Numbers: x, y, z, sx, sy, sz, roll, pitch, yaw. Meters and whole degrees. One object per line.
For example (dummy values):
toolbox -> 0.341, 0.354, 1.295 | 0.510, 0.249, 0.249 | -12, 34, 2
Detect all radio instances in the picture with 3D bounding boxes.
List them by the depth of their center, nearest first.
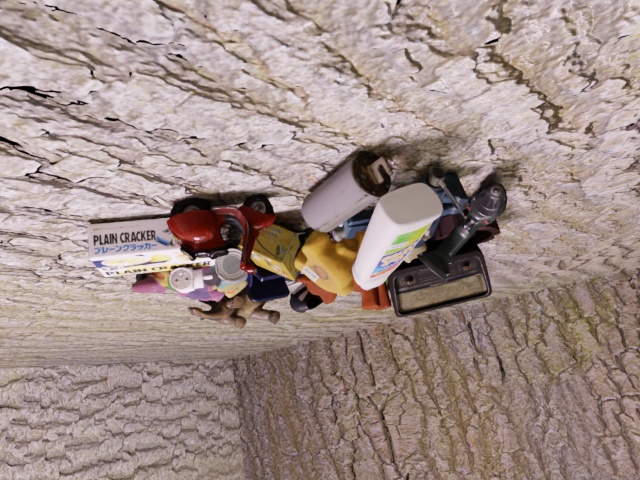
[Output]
radio -> 0.270, 0.086, 1.246 | 0.230, 0.131, 0.073 | -15, -154, 4

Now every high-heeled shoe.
high-heeled shoe -> 0.026, 0.113, 1.394 | 0.249, 0.086, 0.145 | -27, -167, -19

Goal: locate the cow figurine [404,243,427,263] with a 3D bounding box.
cow figurine -> 0.145, 0.003, 1.182 | 0.195, 0.086, 0.127 | 10, 122, -18

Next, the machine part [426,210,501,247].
machine part -> 0.335, -0.022, 1.277 | 0.179, 0.056, 0.179 | -9, 163, -3

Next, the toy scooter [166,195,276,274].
toy scooter -> -0.163, -0.004, 0.907 | 0.184, 0.135, 0.075 | -5, 164, -10

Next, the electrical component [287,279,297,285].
electrical component -> -0.089, 0.092, 1.439 | 0.075, 0.048, 0.119 | 2, 160, -36

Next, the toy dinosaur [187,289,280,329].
toy dinosaur -> -0.213, 0.176, 1.517 | 0.199, 0.105, 0.471 | 3, 179, 31

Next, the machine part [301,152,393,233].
machine part -> 0.039, -0.075, 0.886 | 0.079, 0.079, 0.243 | 0, 161, -30

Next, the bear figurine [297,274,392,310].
bear figurine -> 0.054, 0.115, 1.272 | 0.196, 0.132, 0.120 | -15, 166, 21

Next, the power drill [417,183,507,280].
power drill -> 0.285, -0.023, 1.066 | 0.207, 0.086, 0.232 | -56, 167, 9

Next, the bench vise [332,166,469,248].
bench vise -> 0.142, -0.044, 0.985 | 0.241, 0.129, 0.223 | -11, 162, -10

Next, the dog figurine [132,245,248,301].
dog figurine -> -0.288, 0.070, 1.151 | 0.219, 0.108, 0.191 | 8, 158, -39

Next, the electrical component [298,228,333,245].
electrical component -> -0.001, -0.004, 1.164 | 0.102, 0.045, 0.078 | -13, 162, 15

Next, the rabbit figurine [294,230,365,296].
rabbit figurine -> 0.058, 0.017, 1.063 | 0.173, 0.162, 0.121 | -50, 167, -33

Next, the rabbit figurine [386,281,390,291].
rabbit figurine -> 0.194, 0.058, 1.351 | 0.121, 0.159, 0.170 | 1, 148, -3

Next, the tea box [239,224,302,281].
tea box -> -0.091, 0.021, 1.092 | 0.098, 0.068, 0.169 | 23, 169, 10

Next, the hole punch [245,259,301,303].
hole punch -> -0.118, 0.068, 1.226 | 0.142, 0.116, 0.092 | -10, 147, -33
